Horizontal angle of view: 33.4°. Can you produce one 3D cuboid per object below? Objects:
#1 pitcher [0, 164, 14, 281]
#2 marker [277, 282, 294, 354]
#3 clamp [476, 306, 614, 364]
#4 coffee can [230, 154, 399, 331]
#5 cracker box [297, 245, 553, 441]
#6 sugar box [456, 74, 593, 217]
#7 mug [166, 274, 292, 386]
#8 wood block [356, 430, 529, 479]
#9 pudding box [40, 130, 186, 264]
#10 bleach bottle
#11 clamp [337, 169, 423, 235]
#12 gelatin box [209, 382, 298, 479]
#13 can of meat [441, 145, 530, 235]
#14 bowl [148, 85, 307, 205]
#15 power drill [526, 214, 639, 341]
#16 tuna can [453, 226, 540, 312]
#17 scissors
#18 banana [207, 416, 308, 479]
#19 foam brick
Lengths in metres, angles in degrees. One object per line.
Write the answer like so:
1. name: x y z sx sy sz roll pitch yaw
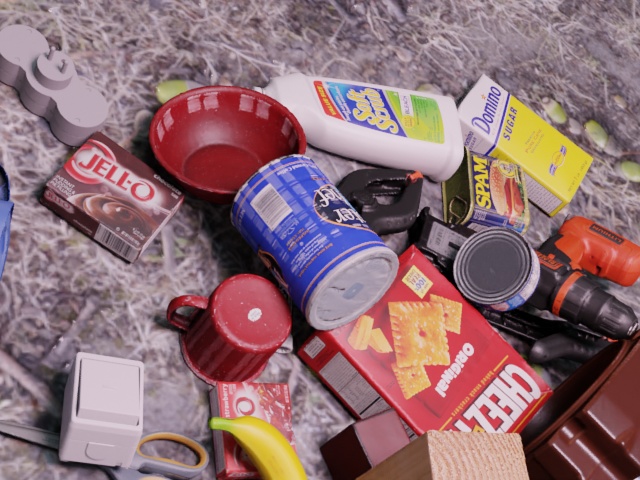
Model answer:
1. pitcher: -0.384 -0.011 0.890 0.242 0.145 0.149 17 21 -13
2. marker: -0.036 0.057 1.089 0.020 0.020 0.121 13 57 -19
3. clamp: 0.263 0.112 1.164 0.171 0.039 0.120 13 23 -19
4. coffee can: -0.007 0.001 1.017 0.102 0.103 0.140 -18 55 -33
5. cracker box: 0.109 0.133 1.080 0.214 0.072 0.163 46 52 7
6. sugar box: 0.243 -0.118 1.313 0.176 0.048 0.093 38 53 -3
7. mug: -0.088 0.080 1.010 0.117 0.082 0.093 23 55 -13
8. wood block: 0.089 0.241 0.925 0.090 0.206 0.090 6 60 -24
9. pudding box: -0.203 -0.043 1.051 0.113 0.039 0.090 36 52 -4
10. bleach bottle: 0.035 -0.133 1.209 0.250 0.068 0.102 7 59 -20
11. clamp: 0.047 -0.025 1.149 0.209 0.036 0.165 -19 53 -37
12. gelatin box: -0.062 0.178 0.998 0.073 0.030 0.089 5 60 -24
13. can of meat: 0.193 -0.051 1.243 0.083 0.058 0.102 14 58 -22
14. bowl: -0.097 -0.088 1.105 0.162 0.055 0.162 6 48 -6
15. power drill: 0.292 0.037 1.181 0.185 0.057 0.187 32 28 27
16. tuna can: 0.185 0.031 1.114 0.033 0.086 0.086 38 38 -55
17. scissors: -0.192 0.202 0.927 0.201 0.016 0.096 6 56 -24
18. banana: -0.037 0.235 0.950 0.069 0.037 0.198 -24 93 -25
19. foam brick: 0.045 0.200 1.009 0.052 0.078 0.051 -16 71 -31
